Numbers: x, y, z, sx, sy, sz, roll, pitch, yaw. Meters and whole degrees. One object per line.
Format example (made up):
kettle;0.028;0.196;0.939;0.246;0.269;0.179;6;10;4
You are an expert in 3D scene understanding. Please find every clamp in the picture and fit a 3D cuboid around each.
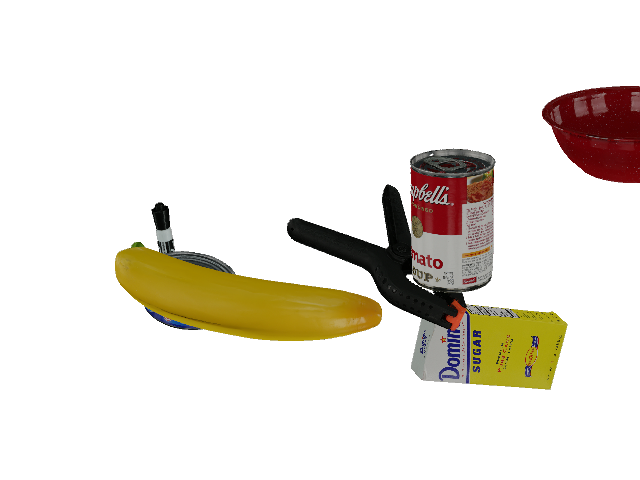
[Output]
clamp;0.073;0.022;1.169;0.164;0.036;0.210;-15;50;-33

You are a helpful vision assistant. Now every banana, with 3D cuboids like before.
banana;-0.061;0.031;0.677;0.198;0.037;0.069;15;33;26

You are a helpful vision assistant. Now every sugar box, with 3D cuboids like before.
sugar box;0.206;0.129;1.306;0.176;0.093;0.048;5;17;-18

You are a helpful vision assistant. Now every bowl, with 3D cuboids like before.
bowl;0.284;-0.094;0.976;0.162;0.055;0.162;-4;24;2

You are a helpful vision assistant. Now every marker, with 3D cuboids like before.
marker;-0.170;0.015;1.184;0.020;0.121;0.020;-5;25;2

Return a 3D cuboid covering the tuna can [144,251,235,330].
tuna can;-0.122;0.046;0.994;0.086;0.034;0.086;8;30;-5

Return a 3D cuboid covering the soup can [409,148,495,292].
soup can;0.107;-0.017;0.870;0.068;0.102;0.068;-2;21;1
